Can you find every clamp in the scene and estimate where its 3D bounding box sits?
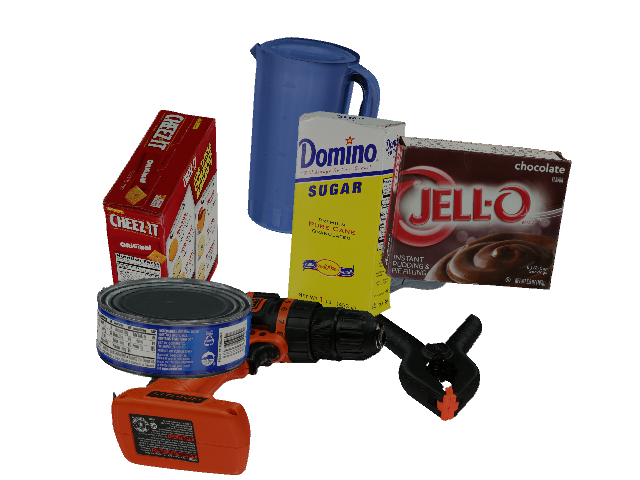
[{"bbox_3d":[0.124,0.119,1.072,0.120,0.039,0.171,-9,30,-9],"label":"clamp"}]

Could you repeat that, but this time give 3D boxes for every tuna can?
[{"bbox_3d":[-0.081,0.048,0.593,0.086,0.034,0.086,4,13,-1],"label":"tuna can"}]

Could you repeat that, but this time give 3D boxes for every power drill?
[{"bbox_3d":[-0.057,0.101,0.809,0.185,0.057,0.187,1,23,20],"label":"power drill"}]

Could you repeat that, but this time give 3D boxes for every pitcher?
[{"bbox_3d":[-0.021,-0.134,1.386,0.144,0.243,0.149,0,23,-18],"label":"pitcher"}]

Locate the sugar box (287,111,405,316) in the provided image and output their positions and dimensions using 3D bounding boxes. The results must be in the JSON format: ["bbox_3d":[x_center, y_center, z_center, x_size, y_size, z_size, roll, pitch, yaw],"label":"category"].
[{"bbox_3d":[0.022,-0.025,0.973,0.093,0.176,0.048,11,17,30],"label":"sugar box"}]

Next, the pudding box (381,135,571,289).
[{"bbox_3d":[0.102,-0.019,0.708,0.113,0.090,0.039,4,19,-5],"label":"pudding box"}]

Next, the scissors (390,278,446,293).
[{"bbox_3d":[0.075,0.041,1.286,0.201,0.016,0.096,-10,41,-41],"label":"scissors"}]

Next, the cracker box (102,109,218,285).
[{"bbox_3d":[-0.165,-0.005,1.136,0.072,0.214,0.164,11,43,9],"label":"cracker box"}]
